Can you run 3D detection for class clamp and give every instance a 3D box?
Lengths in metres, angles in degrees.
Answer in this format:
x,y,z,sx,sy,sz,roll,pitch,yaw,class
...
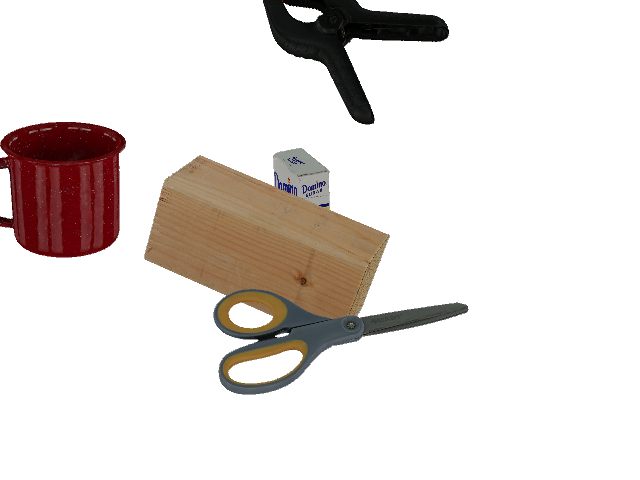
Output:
x,y,z,sx,sy,sz,roll,pitch,yaw,class
0.023,-0.187,0.932,0.120,0.171,0.039,-39,-21,-19,clamp

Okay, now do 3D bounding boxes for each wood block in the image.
x,y,z,sx,sy,sz,roll,pitch,yaw,class
-0.052,0.007,1.028,0.206,0.091,0.090,24,26,9,wood block

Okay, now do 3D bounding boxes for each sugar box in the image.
x,y,z,sx,sy,sz,roll,pitch,yaw,class
-0.022,-0.013,1.282,0.048,0.176,0.093,-13,25,-18,sugar box

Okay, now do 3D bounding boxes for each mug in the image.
x,y,z,sx,sy,sz,roll,pitch,yaw,class
-0.209,-0.038,0.822,0.117,0.081,0.093,-5,26,-19,mug

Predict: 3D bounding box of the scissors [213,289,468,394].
x,y,z,sx,sy,sz,roll,pitch,yaw,class
0.006,0.056,0.818,0.201,0.096,0.016,-22,-32,-23,scissors
